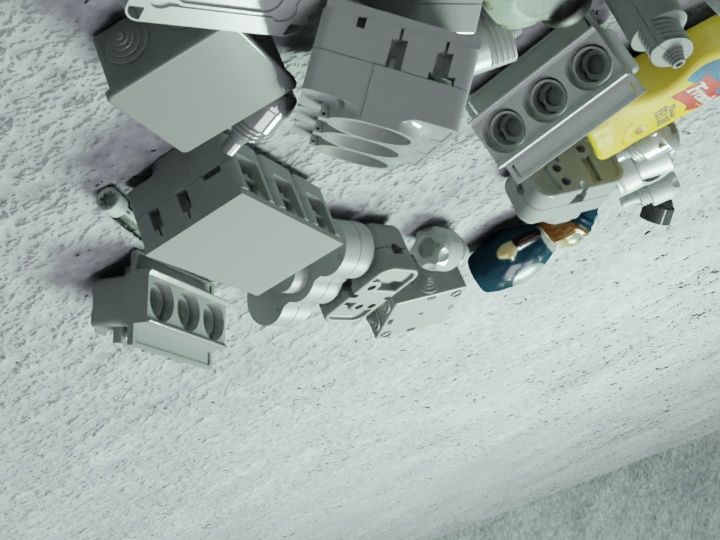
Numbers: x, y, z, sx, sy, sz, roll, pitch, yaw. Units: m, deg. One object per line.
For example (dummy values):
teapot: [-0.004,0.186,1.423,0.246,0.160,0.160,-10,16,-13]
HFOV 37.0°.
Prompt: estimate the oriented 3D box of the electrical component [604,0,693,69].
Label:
electrical component: [0.211,-0.179,0.775,0.043,0.081,0.043,-19,157,-9]

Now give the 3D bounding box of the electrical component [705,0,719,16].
electrical component: [0.297,-0.210,0.758,0.108,0.108,0.060,-7,146,-33]

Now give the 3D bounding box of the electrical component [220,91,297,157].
electrical component: [-0.073,-0.103,0.732,0.061,0.035,0.035,-47,149,20]

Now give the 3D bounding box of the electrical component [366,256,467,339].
electrical component: [0.055,0.026,1.120,0.100,0.048,0.099,-13,155,-22]

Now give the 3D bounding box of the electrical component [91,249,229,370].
electrical component: [-0.171,0.038,0.920,0.063,0.078,0.121,-7,163,22]

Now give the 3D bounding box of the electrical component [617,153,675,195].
electrical component: [0.269,-0.103,1.038,0.055,0.045,0.045,-28,156,13]

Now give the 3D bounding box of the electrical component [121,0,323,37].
electrical component: [-0.070,-0.173,0.564,0.113,0.057,0.078,-3,150,-38]

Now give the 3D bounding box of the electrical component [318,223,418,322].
electrical component: [0.000,0.000,1.000,0.054,0.059,0.095,5,145,-47]

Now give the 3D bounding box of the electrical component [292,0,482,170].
electrical component: [0.010,-0.105,0.658,0.089,0.061,0.150,15,176,-5]

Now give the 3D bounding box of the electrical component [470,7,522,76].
electrical component: [0.074,-0.156,0.749,0.081,0.043,0.043,-20,157,-6]

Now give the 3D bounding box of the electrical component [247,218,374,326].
electrical component: [-0.058,0.003,0.963,0.074,0.052,0.138,5,145,-47]

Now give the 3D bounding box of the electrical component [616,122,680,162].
electrical component: [0.261,-0.120,0.996,0.062,0.048,0.048,-30,157,33]

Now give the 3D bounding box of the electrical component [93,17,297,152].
electrical component: [-0.100,-0.126,0.651,0.100,0.048,0.100,-28,156,13]

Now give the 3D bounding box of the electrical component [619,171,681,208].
electrical component: [0.302,-0.082,1.126,0.061,0.035,0.035,-24,157,8]

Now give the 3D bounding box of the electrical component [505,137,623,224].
electrical component: [0.187,-0.081,0.999,0.095,0.053,0.059,-13,155,-20]

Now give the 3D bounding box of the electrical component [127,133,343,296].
electrical component: [-0.093,-0.042,0.823,0.089,0.061,0.150,-31,156,18]

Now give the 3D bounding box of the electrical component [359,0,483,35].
electrical component: [0.040,-0.186,0.637,0.047,0.066,0.076,-8,124,-31]

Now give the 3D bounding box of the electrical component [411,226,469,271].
electrical component: [0.083,-0.020,1.053,0.043,0.043,0.062,-37,154,31]

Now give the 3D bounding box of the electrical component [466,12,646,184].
electrical component: [0.152,-0.135,0.837,0.121,0.078,0.063,-36,175,29]
